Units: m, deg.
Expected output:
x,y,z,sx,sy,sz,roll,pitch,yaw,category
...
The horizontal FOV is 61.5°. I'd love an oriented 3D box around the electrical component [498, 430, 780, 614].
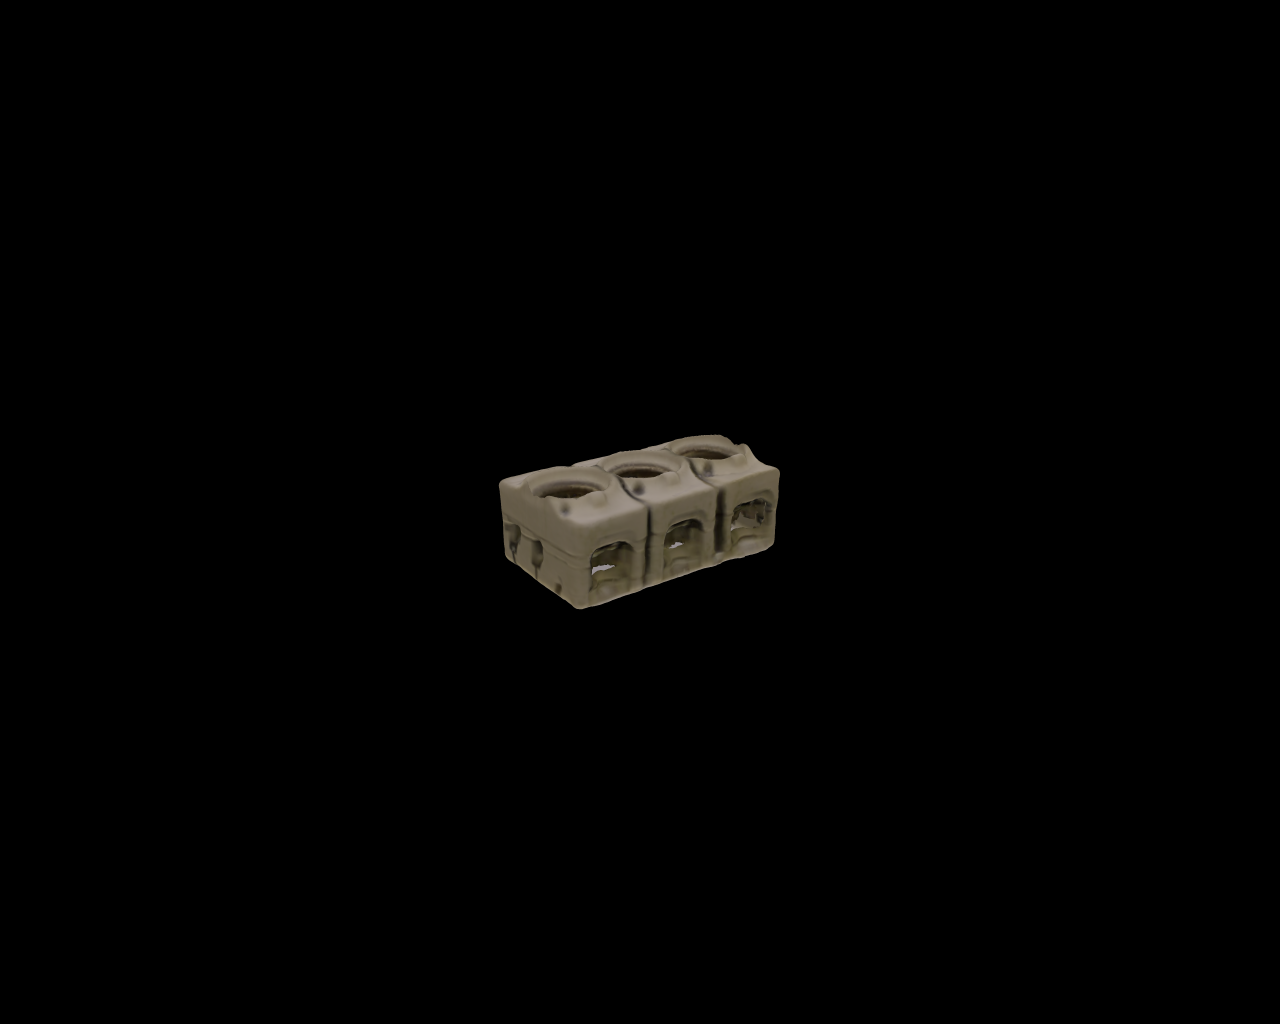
x,y,z,sx,sy,sz,roll,pitch,yaw,category
0.001,-0.003,0.650,0.150,0.061,0.089,-16,27,-34,electrical component
